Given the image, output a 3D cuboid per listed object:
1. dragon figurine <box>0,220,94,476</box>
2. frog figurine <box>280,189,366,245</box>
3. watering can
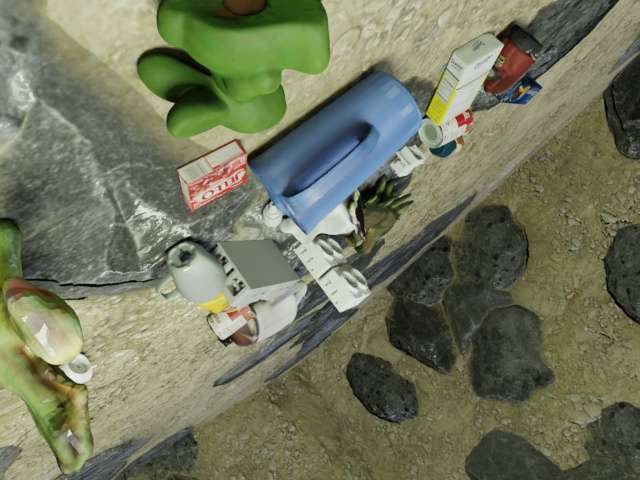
[{"bbox_3d":[-0.323,0.141,0.521,0.124,0.245,0.402,-27,160,-47],"label":"dragon figurine"},{"bbox_3d":[0.003,-0.051,1.023,0.159,0.124,0.136,-4,168,16],"label":"frog figurine"},{"bbox_3d":[-0.152,0.220,1.411,0.227,0.105,0.340,-25,160,-37],"label":"watering can"}]
